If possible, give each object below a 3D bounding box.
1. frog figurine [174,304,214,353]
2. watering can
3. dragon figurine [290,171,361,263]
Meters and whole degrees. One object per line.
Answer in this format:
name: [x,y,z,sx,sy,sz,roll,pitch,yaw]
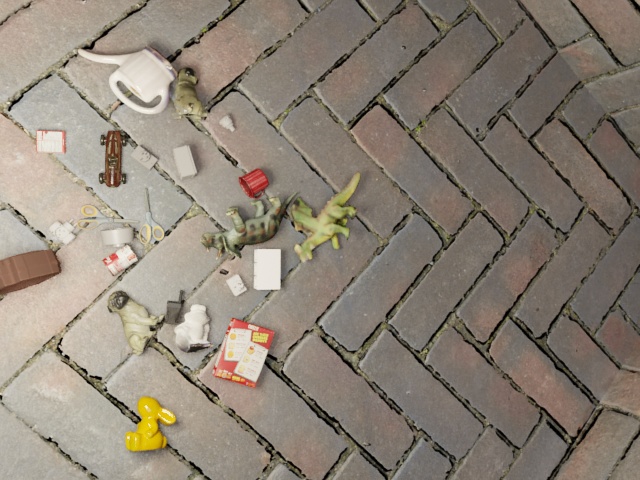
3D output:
frog figurine: [-0.454,0.314,1.832,0.137,0.162,0.121,5,-32,-44]
watering can: [-0.660,-0.605,1.826,0.347,0.227,0.103,44,-16,-5]
dragon figurine: [0.006,-0.102,2.024,0.242,0.414,0.121,16,-10,-10]
